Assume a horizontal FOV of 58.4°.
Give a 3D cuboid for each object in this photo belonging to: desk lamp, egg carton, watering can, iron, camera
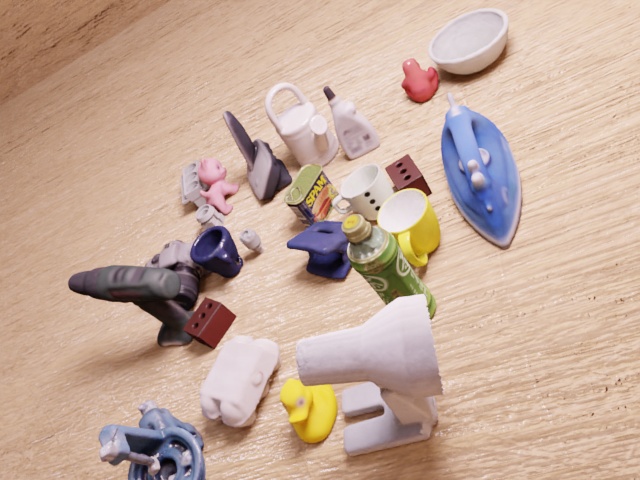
[{"bbox_3d":[0.077,0.172,0.716,0.203,0.214,0.118,-23,42,19],"label":"desk lamp"},{"bbox_3d":[-0.128,0.228,0.934,0.107,0.070,0.150,0,53,38],"label":"egg carton"},{"bbox_3d":[-0.040,-0.249,1.219,0.172,0.195,0.101,2,54,38],"label":"watering can"},{"bbox_3d":[0.250,-0.121,0.918,0.118,0.142,0.258,-22,42,19],"label":"iron"},{"bbox_3d":[-0.302,0.079,1.184,0.143,0.101,0.136,-24,42,17],"label":"camera"}]

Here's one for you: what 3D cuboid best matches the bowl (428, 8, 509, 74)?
[{"bbox_3d":[0.314,-0.396,1.180,0.167,0.075,0.167,-21,43,21],"label":"bowl"}]

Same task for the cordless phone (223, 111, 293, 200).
[{"bbox_3d":[-0.153,-0.188,1.255,0.094,0.186,0.147,-38,40,1],"label":"cordless phone"}]

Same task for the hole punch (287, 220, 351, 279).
[{"bbox_3d":[0.009,0.004,1.024,0.108,0.091,0.101,9,59,42],"label":"hole punch"}]

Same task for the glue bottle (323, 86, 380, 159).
[{"bbox_3d":[0.054,-0.244,1.158,0.078,0.174,0.037,-24,42,17],"label":"glue bottle"}]

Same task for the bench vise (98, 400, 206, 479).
[{"bbox_3d":[-0.254,0.311,0.833,0.206,0.220,0.121,20,66,46],"label":"bench vise"}]

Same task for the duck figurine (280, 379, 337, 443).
[{"bbox_3d":[-0.025,0.233,0.838,0.077,0.086,0.104,-21,43,21],"label":"duck figurine"}]

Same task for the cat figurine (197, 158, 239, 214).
[{"bbox_3d":[-0.251,-0.135,1.333,0.067,0.118,0.128,-16,45,26],"label":"cat figurine"}]

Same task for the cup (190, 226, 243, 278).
[{"bbox_3d":[-0.191,0.036,1.143,0.092,0.095,0.117,-48,40,-11],"label":"cup"}]

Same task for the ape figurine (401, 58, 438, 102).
[{"bbox_3d":[0.203,-0.343,1.201,0.077,0.092,0.076,-11,47,30],"label":"ape figurine"}]

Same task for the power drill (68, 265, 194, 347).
[{"bbox_3d":[-0.333,0.119,1.084,0.228,0.209,0.075,-11,47,30],"label":"power drill"}]
